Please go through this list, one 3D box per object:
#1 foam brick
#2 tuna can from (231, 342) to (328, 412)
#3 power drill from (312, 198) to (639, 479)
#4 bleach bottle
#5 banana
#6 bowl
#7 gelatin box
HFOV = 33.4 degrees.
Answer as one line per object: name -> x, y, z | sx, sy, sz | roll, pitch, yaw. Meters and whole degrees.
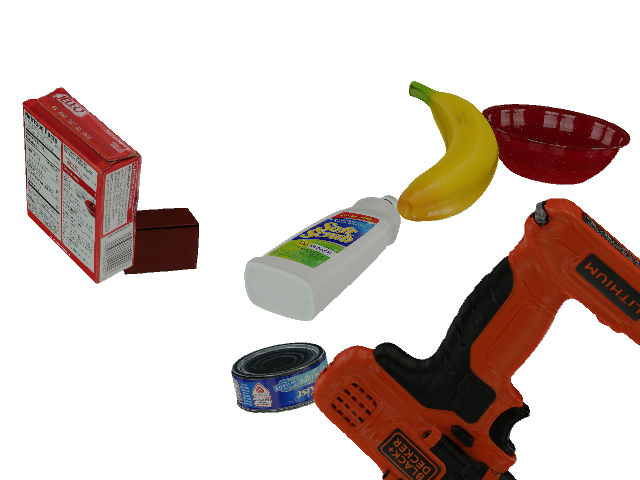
foam brick -> -0.171, 0.000, 1.121 | 0.078, 0.051, 0.053 | -4, 23, -18
tuna can -> -0.034, 0.119, 0.936 | 0.086, 0.034, 0.086 | -10, 12, 2
power drill -> 0.115, 0.085, 0.585 | 0.184, 0.188, 0.057 | 42, 15, 1
bleach bottle -> 0.018, 0.006, 1.320 | 0.103, 0.068, 0.250 | 17, 35, 28
banana -> 0.092, -0.059, 0.758 | 0.069, 0.037, 0.197 | 5, 30, 4
bowl -> 0.252, -0.102, 1.171 | 0.162, 0.055, 0.162 | 6, 22, -3
gelatin box -> -0.137, -0.031, 0.612 | 0.030, 0.089, 0.073 | -29, 56, -37
